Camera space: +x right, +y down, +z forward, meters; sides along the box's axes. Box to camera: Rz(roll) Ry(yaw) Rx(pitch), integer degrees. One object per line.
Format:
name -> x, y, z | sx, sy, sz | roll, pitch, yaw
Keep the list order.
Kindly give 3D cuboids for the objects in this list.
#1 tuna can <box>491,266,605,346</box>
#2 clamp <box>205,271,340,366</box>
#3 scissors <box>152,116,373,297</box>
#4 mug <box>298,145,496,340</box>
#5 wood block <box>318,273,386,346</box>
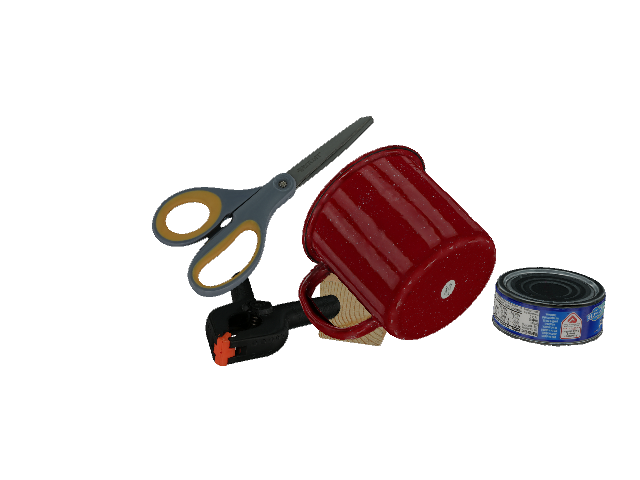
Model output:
tuna can -> 0.178, 0.050, 0.833 | 0.086, 0.034, 0.086 | 1, 19, -1
clamp -> -0.069, 0.073, 1.049 | 0.120, 0.039, 0.171 | 12, 19, 27
scissors -> -0.049, -0.044, 0.816 | 0.096, 0.201, 0.016 | 29, -26, 12
mug -> 0.040, 0.012, 0.632 | 0.082, 0.117, 0.093 | 48, -5, 33
wood block -> 0.066, 0.064, 1.538 | 0.091, 0.090, 0.206 | 7, 22, 12
